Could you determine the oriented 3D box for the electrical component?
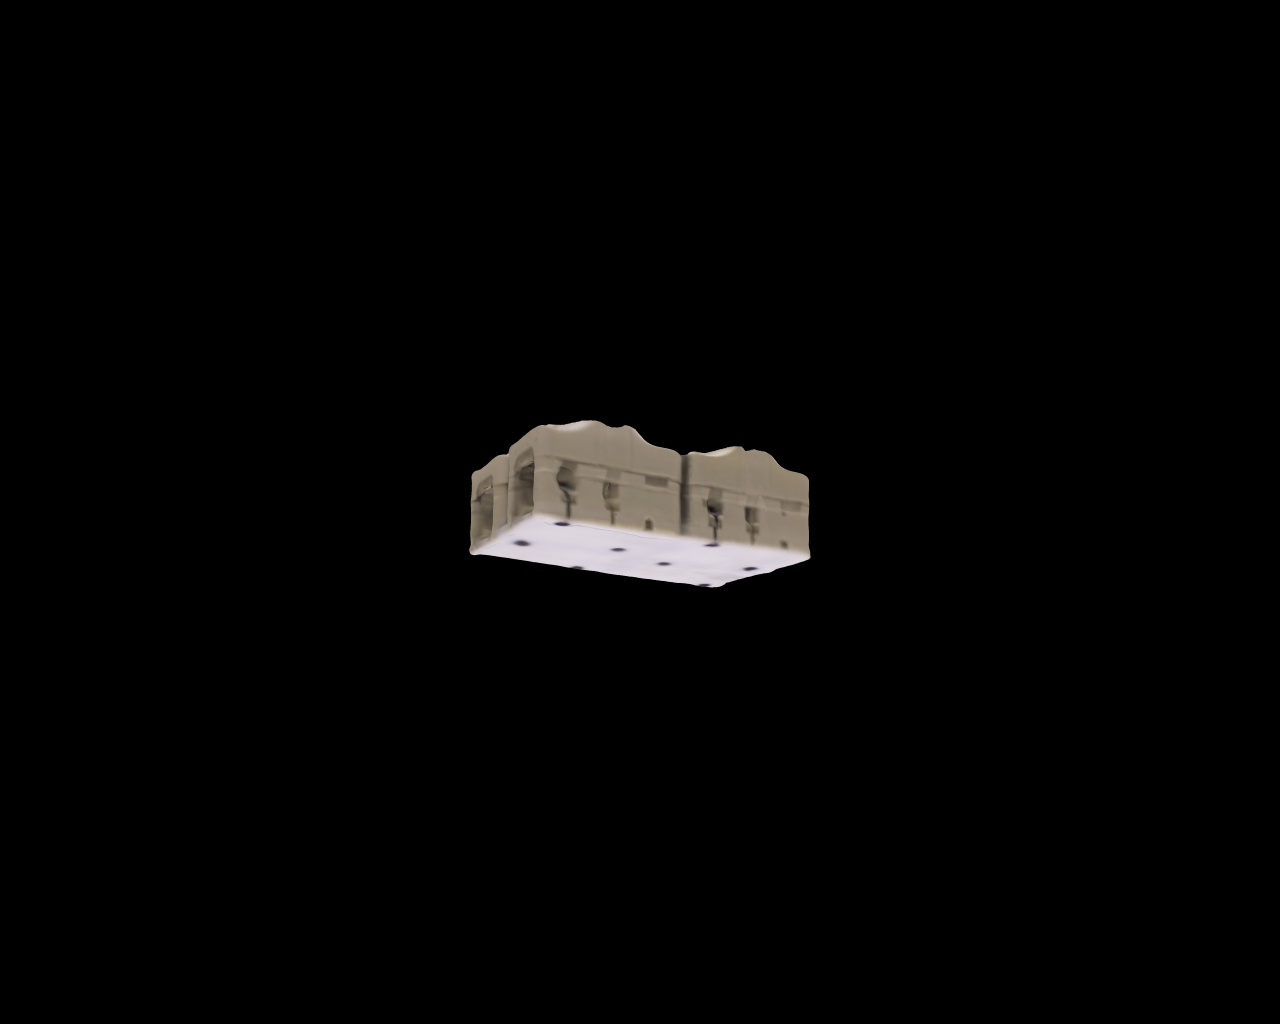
[{"bbox_3d":[0.001,-0.003,0.650,0.186,0.060,0.105,9,-19,-29],"label":"electrical component"}]
